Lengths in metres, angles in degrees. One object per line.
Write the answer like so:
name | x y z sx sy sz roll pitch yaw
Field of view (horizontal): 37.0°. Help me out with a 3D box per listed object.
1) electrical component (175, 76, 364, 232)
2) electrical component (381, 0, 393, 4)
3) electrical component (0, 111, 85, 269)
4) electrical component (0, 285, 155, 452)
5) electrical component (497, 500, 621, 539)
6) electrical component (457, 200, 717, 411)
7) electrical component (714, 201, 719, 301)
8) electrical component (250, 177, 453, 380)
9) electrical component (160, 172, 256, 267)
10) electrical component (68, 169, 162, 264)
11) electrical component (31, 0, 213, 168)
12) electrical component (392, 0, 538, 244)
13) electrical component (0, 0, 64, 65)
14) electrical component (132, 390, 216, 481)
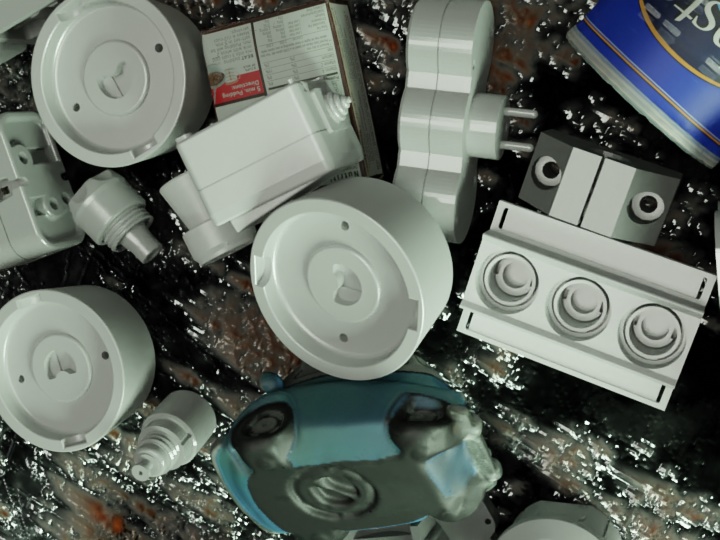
electrical component | -0.042 -0.067 0.607 0.096 0.062 0.061 -24 94 21
electrical component | 0.028 -0.190 0.615 0.064 0.042 0.081 -33 86 25
electrical component | -0.235 -0.052 0.724 0.059 0.054 0.095 -18 93 21
electrical component | -0.190 0.061 0.723 0.108 0.060 0.108 3 100 19
electrical component | 0.118 0.178 0.637 0.080 0.051 0.080 3 100 19
electrical component | 0.126 0.016 0.601 0.121 0.063 0.078 21 105 15
electrical component | 0.219 0.039 0.549 0.060 0.105 0.186 -4 97 21
electrical component | 0.000 0.000 0.601 0.108 0.060 0.108 14 121 25
electrical component | -0.095 -0.036 0.682 0.045 0.045 0.055 -26 90 22
electrical component | -0.157 -0.032 0.705 0.062 0.043 0.043 45 110 6
electrical component | -0.143 -0.120 0.676 0.108 0.060 0.108 3 100 19
electrical component | 0.064 -0.083 0.613 0.074 0.052 0.138 9 102 18
electrical component | -0.225 -0.196 0.692 0.150 0.062 0.089 -22 91 21
electrical component | -0.125 0.111 0.702 0.040 0.078 0.040 8 116 16
